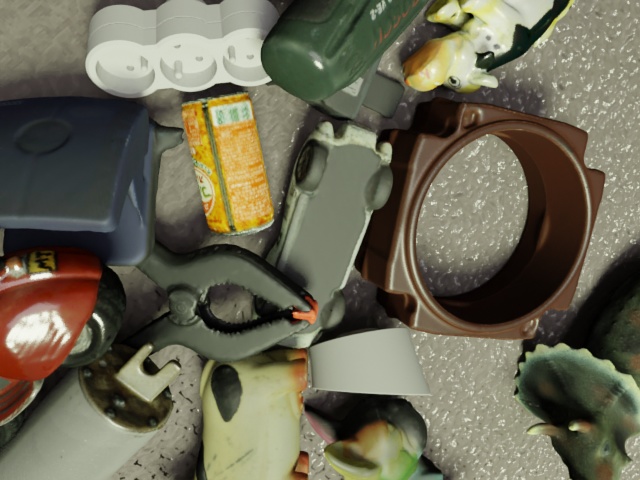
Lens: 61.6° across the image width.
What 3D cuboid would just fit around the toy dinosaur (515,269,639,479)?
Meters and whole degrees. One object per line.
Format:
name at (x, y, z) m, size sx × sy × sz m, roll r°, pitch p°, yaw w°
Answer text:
toy dinosaur at (0.358, 0.099, 0.571) m, size 0.192 × 0.131 × 0.405 m, roll 42°, pitch 81°, yaw -22°

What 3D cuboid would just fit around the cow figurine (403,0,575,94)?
cow figurine at (0.146, -0.180, 0.463) m, size 0.098 × 0.068 × 0.167 m, roll 38°, pitch 90°, yaw -28°

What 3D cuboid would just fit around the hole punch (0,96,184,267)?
hole punch at (-0.172, -0.045, 0.356) m, size 0.142 × 0.092 × 0.115 m, roll 0°, pitch 78°, yaw 1°

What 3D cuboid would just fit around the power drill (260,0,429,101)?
power drill at (0.013, -0.222, 0.339) m, size 0.232 × 0.086 × 0.207 m, roll -59°, pitch 144°, yaw -16°

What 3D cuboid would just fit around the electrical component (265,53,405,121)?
electrical component at (0.021, -0.136, 0.442) m, size 0.119 × 0.048 × 0.074 m, roll 25°, pitch 95°, yaw -19°

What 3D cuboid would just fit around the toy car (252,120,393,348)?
toy car at (-0.001, -0.001, 0.454) m, size 0.073 × 0.056 × 0.201 m, roll 15°, pitch 104°, yaw -19°

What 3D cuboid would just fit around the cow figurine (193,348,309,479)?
cow figurine at (-0.072, 0.190, 0.461) m, size 0.127 × 0.085 × 0.194 m, roll 2°, pitch 93°, yaw 2°

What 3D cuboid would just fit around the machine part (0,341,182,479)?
machine part at (-0.191, 0.157, 0.401) m, size 0.079 × 0.079 × 0.243 m, roll 39°, pitch 108°, yaw -21°

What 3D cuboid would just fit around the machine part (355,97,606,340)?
machine part at (0.145, -0.016, 0.488) m, size 0.201 × 0.087 × 0.200 m, roll 8°, pitch 100°, yaw -18°

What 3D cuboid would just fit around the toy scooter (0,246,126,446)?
toy scooter at (-0.217, 0.062, 0.321) m, size 0.184 × 0.075 × 0.135 m, roll -44°, pitch 134°, yaw 15°

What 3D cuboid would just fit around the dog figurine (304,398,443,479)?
dog figurine at (0.053, 0.256, 0.513) m, size 0.191 × 0.108 × 0.219 m, roll -46°, pitch 107°, yaw 0°
